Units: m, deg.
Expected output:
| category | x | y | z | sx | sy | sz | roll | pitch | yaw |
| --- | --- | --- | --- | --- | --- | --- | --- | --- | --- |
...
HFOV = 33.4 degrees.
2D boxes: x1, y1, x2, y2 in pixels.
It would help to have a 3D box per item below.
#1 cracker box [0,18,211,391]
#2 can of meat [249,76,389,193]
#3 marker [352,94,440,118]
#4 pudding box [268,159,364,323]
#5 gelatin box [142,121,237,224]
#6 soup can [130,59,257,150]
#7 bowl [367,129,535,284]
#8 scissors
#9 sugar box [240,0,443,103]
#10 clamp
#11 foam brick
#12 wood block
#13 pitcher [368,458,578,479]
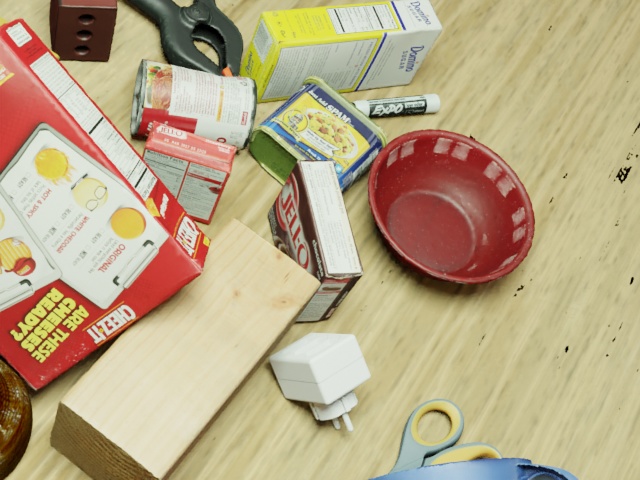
| category | x | y | z | sx | sy | sz | roll | pitch | yaw |
| --- | --- | --- | --- | --- | --- | --- | --- | --- | --- |
| cracker box | -0.207 | -0.024 | 0.762 | 0.213 | 0.164 | 0.072 | 51 | 16 | -16 |
| can of meat | -0.003 | -0.087 | 0.976 | 0.102 | 0.057 | 0.083 | 40 | 58 | 7 |
| marker | 0.061 | -0.130 | 1.046 | 0.121 | 0.020 | 0.020 | -8 | 64 | -23 |
| pudding box | -0.006 | 0.001 | 0.902 | 0.039 | 0.090 | 0.113 | -5 | 63 | -23 |
| gelatin box | -0.116 | -0.056 | 0.898 | 0.073 | 0.089 | 0.030 | 17 | 56 | -9 |
| soup can | -0.113 | -0.120 | 0.950 | 0.102 | 0.069 | 0.068 | 7 | 59 | -16 |
| bowl | 0.112 | -0.021 | 0.977 | 0.162 | 0.055 | 0.162 | 9 | 58 | -14 |
| scissors | 0.052 | 0.183 | 0.861 | 0.201 | 0.016 | 0.096 | -7 | 57 | -17 |
| sugar box | 0.019 | -0.181 | 1.018 | 0.176 | 0.093 | 0.048 | -12 | 66 | -26 |
| clamp | -0.117 | -0.215 | 1.023 | 0.120 | 0.039 | 0.171 | -31 | 80 | -25 |
| foam brick | -0.214 | -0.204 | 0.959 | 0.053 | 0.078 | 0.051 | -2 | 63 | -18 |
| wood block | -0.101 | 0.092 | 0.815 | 0.090 | 0.091 | 0.205 | 37 | 56 | 4 |
| pitcher | 0.114 | 0.276 | 0.742 | 0.144 | 0.149 | 0.243 | -3 | 70 | -15 |
